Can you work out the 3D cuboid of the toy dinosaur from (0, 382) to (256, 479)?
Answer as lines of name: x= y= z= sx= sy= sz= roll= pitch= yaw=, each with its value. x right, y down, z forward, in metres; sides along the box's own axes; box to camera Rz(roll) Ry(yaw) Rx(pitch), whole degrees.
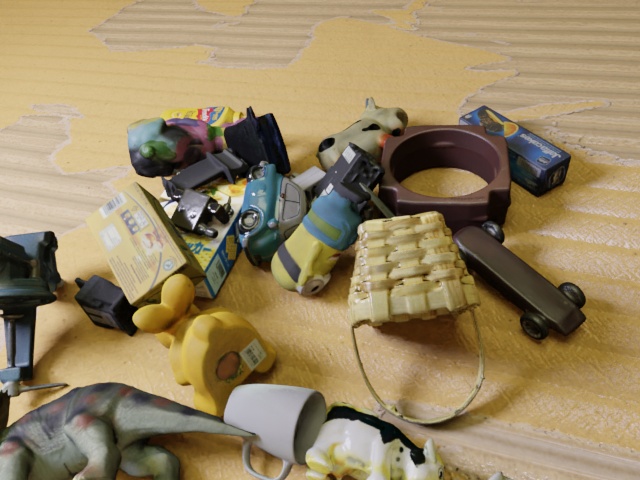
toy dinosaur: x=-0.287 y=0.232 z=0.629 sx=0.405 sy=0.131 sz=0.192 roll=-15 pitch=46 yaw=-11

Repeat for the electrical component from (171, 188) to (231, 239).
electrical component: x=-0.184 y=-0.045 z=0.831 sx=0.102 sy=0.045 sz=0.078 roll=13 pitch=78 yaw=25

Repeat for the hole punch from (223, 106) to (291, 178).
hole punch: x=-0.095 y=-0.163 z=0.943 sx=0.092 sy=0.142 sz=0.116 roll=-22 pitch=13 yaw=-33

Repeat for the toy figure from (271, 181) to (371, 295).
toy figure: x=0.000 y=-0.002 z=0.773 sx=0.089 sy=0.082 sz=0.180 roll=41 pitch=109 yaw=38

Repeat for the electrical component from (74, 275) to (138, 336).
electrical component: x=-0.324 y=0.091 z=0.797 sx=0.119 sy=0.074 sz=0.048 roll=14 pitch=50 yaw=18

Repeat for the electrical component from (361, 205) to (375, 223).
electrical component: x=0.081 y=-0.005 z=0.797 sx=0.021 sy=0.093 sz=0.063 roll=-22 pitch=45 yaw=-16

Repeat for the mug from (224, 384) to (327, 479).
mug: x=-0.059 y=0.218 z=0.628 sx=0.107 sy=0.080 sz=0.109 roll=8 pitch=74 yaw=29

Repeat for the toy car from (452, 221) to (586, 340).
toy car: x=0.261 y=0.054 z=0.730 sx=0.089 sy=0.053 sz=0.202 roll=-31 pitch=57 yaw=-22

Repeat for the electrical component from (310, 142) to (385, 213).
electrical component: x=0.039 y=-0.081 z=0.857 sx=0.058 sy=0.134 sz=0.115 roll=32 pitch=16 yaw=-15

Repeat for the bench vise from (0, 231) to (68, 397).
bench vise: x=-0.430 y=0.099 z=0.764 sx=0.129 sy=0.223 sz=0.240 roll=-4 pitch=77 yaw=-16

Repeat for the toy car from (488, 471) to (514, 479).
toy car: x=0.149 y=0.316 z=0.499 sx=0.074 sy=0.056 sz=0.202 roll=24 pitch=55 yaw=30

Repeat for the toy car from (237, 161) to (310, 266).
toy car: x=-0.066 y=-0.040 z=0.839 sx=0.103 sy=0.109 sz=0.161 roll=4 pitch=65 yaw=6

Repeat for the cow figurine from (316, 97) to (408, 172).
cow figurine: x=0.080 y=-0.185 z=0.984 sx=0.195 sy=0.085 sz=0.127 roll=-31 pitch=55 yaw=-17

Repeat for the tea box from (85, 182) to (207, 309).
tea box: x=-0.250 y=0.011 z=0.769 sx=0.098 sy=0.068 sz=0.170 roll=-36 pitch=64 yaw=-1

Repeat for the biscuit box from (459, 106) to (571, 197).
biscuit box: x=0.326 y=-0.156 z=0.920 sx=0.063 sy=0.059 sz=0.203 roll=-28 pitch=48 yaw=-16

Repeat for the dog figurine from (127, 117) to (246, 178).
dog figurine: x=-0.217 y=-0.177 z=0.989 sx=0.219 sy=0.108 sz=0.191 roll=-4 pitch=9 yaw=6

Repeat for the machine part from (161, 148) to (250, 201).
machine part: x=-0.192 y=-0.109 z=0.896 sx=0.139 sy=0.039 sz=0.084 roll=-29 pitch=52 yaw=-20

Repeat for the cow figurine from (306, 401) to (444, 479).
cow figurine: x=0.074 y=0.238 z=0.585 sx=0.168 sy=0.068 sz=0.098 roll=11 pitch=43 yaw=19

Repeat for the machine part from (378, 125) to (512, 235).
machine part: x=0.200 y=-0.096 z=0.869 sx=0.202 sy=0.087 sz=0.201 roll=3 pitch=47 yaw=11

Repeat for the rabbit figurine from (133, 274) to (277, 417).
rabbit figurine: x=-0.169 y=0.127 z=0.698 sx=0.173 sy=0.162 sz=0.122 roll=19 pitch=63 yaw=49
